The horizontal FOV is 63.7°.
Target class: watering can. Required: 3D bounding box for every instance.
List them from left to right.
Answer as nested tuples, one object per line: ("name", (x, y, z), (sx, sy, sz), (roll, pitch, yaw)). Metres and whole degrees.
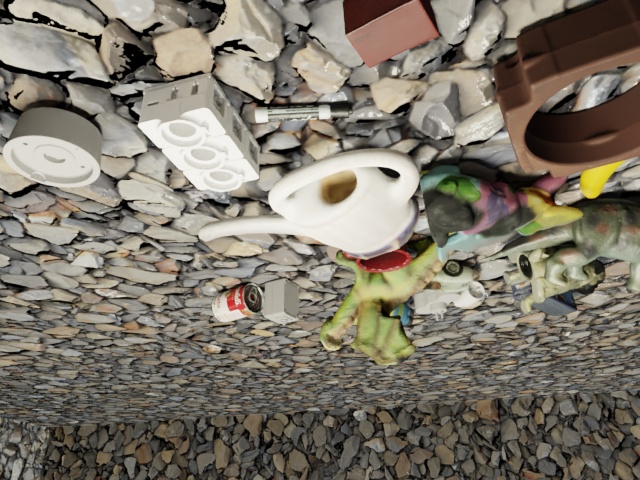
("watering can", (0.002, -0.039, 0.776), (0.344, 0.106, 0.222), (-21, 148, 31))

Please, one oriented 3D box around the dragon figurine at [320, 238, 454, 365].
("dragon figurine", (0.141, 0.106, 0.927), (0.121, 0.248, 0.405), (29, 142, -36))
